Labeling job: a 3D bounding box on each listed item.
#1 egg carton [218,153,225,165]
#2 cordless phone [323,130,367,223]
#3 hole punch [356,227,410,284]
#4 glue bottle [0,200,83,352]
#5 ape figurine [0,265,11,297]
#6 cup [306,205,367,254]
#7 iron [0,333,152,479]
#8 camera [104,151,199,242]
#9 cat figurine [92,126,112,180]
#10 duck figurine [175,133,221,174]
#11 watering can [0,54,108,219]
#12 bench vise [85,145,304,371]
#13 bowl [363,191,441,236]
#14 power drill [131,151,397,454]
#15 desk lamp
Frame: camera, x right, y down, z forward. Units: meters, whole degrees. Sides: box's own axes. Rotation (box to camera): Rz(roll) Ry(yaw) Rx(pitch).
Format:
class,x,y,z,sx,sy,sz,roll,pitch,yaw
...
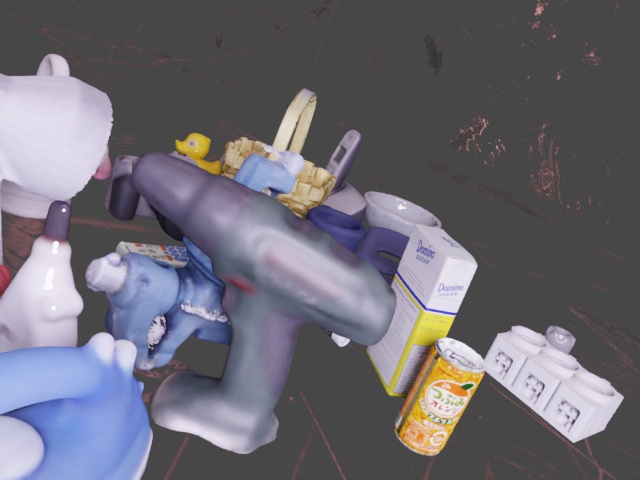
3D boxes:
class,x,y,z,sx,sy,sz,roll,pitch,yaw
egg carton,-0.123,-0.126,1.116,0.150,0.069,0.107,29,21,21
cordless phone,0.041,-0.106,1.060,0.094,0.185,0.147,10,22,-30
hole punch,0.106,0.041,0.877,0.108,0.091,0.101,24,19,6
glue bottle,-0.197,0.052,0.402,0.078,0.173,0.037,30,21,24
ape figurine,-0.299,0.029,0.481,0.078,0.092,0.076,6,24,-37
cup,0.008,0.003,0.870,0.092,0.095,0.117,13,21,-24
iron,-0.173,0.113,0.312,0.118,0.141,0.259,29,20,20
camera,-0.214,-0.064,0.807,0.144,0.101,0.136,9,23,-32
cat figurine,-0.370,-0.156,0.863,0.067,0.118,0.128,32,22,28
duck figurine,-0.226,-0.153,1.053,0.105,0.086,0.077,8,23,-33
watering can,-0.351,-0.133,0.705,0.100,0.194,0.173,31,21,26
bench vise,-0.095,0.016,0.534,0.121,0.220,0.208,30,21,25
bowl,0.153,-0.032,1.147,0.167,0.075,0.167,19,19,-7
power drill,-0.065,0.060,0.467,0.229,0.208,0.075,20,19,-4
desk lamp,-0.317,-0.066,0.529,0.204,0.213,0.117,2,27,-44
